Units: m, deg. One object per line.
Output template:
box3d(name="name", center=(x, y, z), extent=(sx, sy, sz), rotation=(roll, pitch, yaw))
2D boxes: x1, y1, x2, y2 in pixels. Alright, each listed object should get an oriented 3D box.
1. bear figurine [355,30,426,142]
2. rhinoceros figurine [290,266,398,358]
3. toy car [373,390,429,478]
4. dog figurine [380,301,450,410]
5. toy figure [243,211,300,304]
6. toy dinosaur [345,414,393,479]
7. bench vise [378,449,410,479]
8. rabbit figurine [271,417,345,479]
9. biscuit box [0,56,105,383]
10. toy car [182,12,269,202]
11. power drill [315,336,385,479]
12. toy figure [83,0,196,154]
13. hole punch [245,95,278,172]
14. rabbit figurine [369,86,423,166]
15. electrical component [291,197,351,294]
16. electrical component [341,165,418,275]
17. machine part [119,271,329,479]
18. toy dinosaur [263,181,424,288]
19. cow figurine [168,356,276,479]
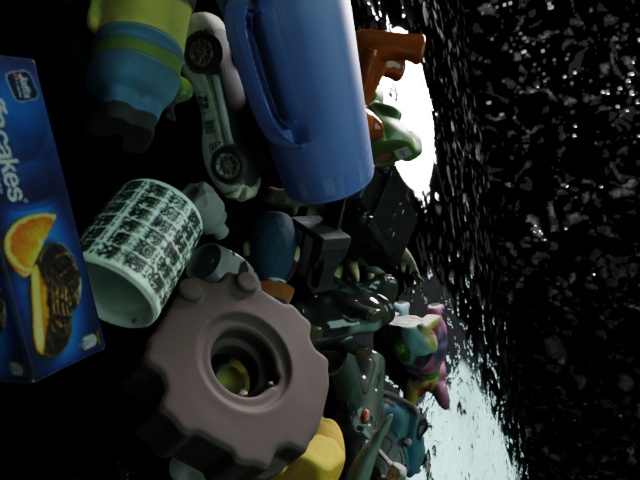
box3d(name="bear figurine", center=(0.074, -0.208, 0.807), extent=(0.120, 0.132, 0.195), rotation=(161, -66, -77))
box3d(name="rhinoceros figurine", center=(0.026, 0.095, 0.687), extent=(0.190, 0.112, 0.073), rotation=(-17, 124, -29))
box3d(name="toy car", center=(0.106, 0.325, 0.859), extent=(0.103, 0.109, 0.161), rotation=(-33, 127, -37))
box3d(name="dog figurine", center=(0.193, 0.237, 1.039), extent=(0.191, 0.109, 0.219), rotation=(-30, 113, -63))
box3d(name="toy figure", center=(-0.056, 0.043, 0.625), extent=(0.057, 0.064, 0.154), rotation=(51, 37, -64))
box3d(name="toy dinosaur", center=(-0.015, 0.359, 0.453), extent=(0.405, 0.131, 0.192), rotation=(-47, 156, -41))
box3d(name="bench vise", center=(0.063, 0.386, 0.663), extent=(0.223, 0.129, 0.240), rotation=(23, 92, -34))
box3d(name="rabbit figurine", center=(-0.014, 0.264, 0.595), extent=(0.173, 0.122, 0.162), rotation=(-15, 100, -71))
box3d(name="biscuit box", center=(-0.202, -0.013, 0.346), extent=(0.063, 0.059, 0.202), rotation=(-25, 106, -63))
box3d(name="toy car", center=(-0.105, -0.140, 0.584), extent=(0.073, 0.056, 0.201), rotation=(-40, 120, -68))
box3d(name="power drill", center=(0.036, 0.222, 0.751), extent=(0.207, 0.086, 0.232), rotation=(61, 32, -31))
box3d(name="toy figure", center=(-0.150, -0.169, 0.460), extent=(0.082, 0.089, 0.180), rotation=(45, 42, -63))
box3d(name="hole punch", center=(-0.051, -0.158, 0.683), extent=(0.116, 0.092, 0.142), rotation=(-37, 124, -26))
box3d(name="rabbit figurine", center=(0.083, -0.216, 0.957), extent=(0.159, 0.121, 0.170), rotation=(23, 45, -53))
box3d(name="electrical component", center=(-0.001, -0.002, 0.658), extent=(0.048, 0.075, 0.119), rotation=(-6, 121, -39))
box3d(name="electrical component", center=(0.076, -0.034, 0.732), extent=(0.134, 0.058, 0.115), rotation=(52, 49, -39))
box3d(name="machine part", center=(-0.072, 0.111, 0.455), extent=(0.179, 0.056, 0.179), rotation=(24, 43, -25))
box3d(name="toy dinosaur", center=(0.069, -0.005, 0.857), extent=(0.471, 0.105, 0.198), rotation=(14, 79, -53))
box3d(name="cow figurine", center=(-0.086, 0.166, 0.515), extent=(0.068, 0.098, 0.167), rotation=(32, 38, -6))
